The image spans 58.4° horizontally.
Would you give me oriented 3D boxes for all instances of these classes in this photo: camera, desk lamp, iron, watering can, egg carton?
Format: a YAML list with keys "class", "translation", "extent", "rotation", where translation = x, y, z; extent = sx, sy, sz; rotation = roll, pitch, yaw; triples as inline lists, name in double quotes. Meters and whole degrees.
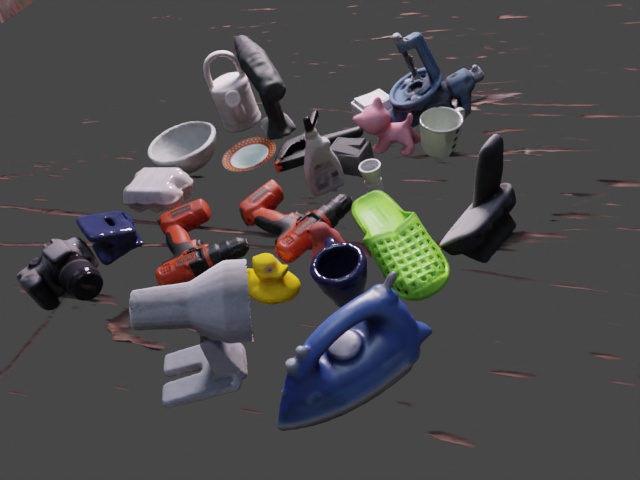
- class: "camera"
  translation: [-0.496, 0.067, 1.111]
  extent: [0.143, 0.101, 0.136]
  rotation: [-41, 47, -23]
- class: "desk lamp"
  translation: [-0.173, 0.135, 0.842]
  extent: [0.203, 0.214, 0.117]
  rotation: [-17, 42, 2]
- class: "iron"
  translation: [0.029, 0.154, 0.805]
  extent: [0.259, 0.142, 0.118]
  rotation: [-34, 44, -17]
- class: "watering can"
  translation: [-0.217, -0.369, 1.405]
  extent: [0.101, 0.194, 0.172]
  rotation: [-35, 45, -18]
- class: "egg carton"
  translation: [-0.359, -0.110, 1.274]
  extent: [0.150, 0.069, 0.107]
  rotation: [2, 46, 21]

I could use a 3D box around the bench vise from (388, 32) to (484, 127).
- class: "bench vise"
  translation: [0.231, -0.353, 1.212]
  extent: [0.207, 0.220, 0.121]
  rotation: [-25, 42, -8]

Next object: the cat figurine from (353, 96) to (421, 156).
- class: "cat figurine"
  translation: [0.139, -0.244, 1.205]
  extent: [0.127, 0.118, 0.067]
  rotation: [6, 47, 25]

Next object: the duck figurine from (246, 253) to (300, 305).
- class: "duck figurine"
  translation: [-0.092, 0.058, 0.990]
  extent: [0.104, 0.086, 0.077]
  rotation: [7, 48, 26]

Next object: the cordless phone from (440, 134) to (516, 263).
- class: "cordless phone"
  translation: [0.255, -0.069, 0.930]
  extent: [0.093, 0.185, 0.148]
  rotation: [20, 54, 35]

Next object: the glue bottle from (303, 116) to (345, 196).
- class: "glue bottle"
  translation: [-0.004, -0.170, 1.136]
  extent: [0.078, 0.173, 0.037]
  rotation: [-24, 42, -6]

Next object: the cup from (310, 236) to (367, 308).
- class: "cup"
  translation: [0.035, 0.058, 0.940]
  extent: [0.091, 0.095, 0.117]
  rotation: [-19, 42, -1]

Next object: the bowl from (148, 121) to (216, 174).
- class: "bowl"
  translation: [-0.315, -0.206, 1.357]
  extent: [0.167, 0.075, 0.167]
  rotation: [-10, 43, 9]

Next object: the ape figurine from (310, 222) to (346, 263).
- class: "ape figurine"
  translation: [0.009, 0.004, 1.008]
  extent: [0.075, 0.092, 0.078]
  rotation: [23, 56, 37]

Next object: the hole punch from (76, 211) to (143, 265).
- class: "hole punch"
  translation: [-0.437, -0.021, 1.191]
  extent: [0.101, 0.091, 0.108]
  rotation: [-35, 45, -18]

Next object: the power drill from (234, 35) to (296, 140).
- class: "power drill"
  translation: [-0.130, -0.353, 1.347]
  extent: [0.076, 0.209, 0.229]
  rotation: [-26, 42, -9]
